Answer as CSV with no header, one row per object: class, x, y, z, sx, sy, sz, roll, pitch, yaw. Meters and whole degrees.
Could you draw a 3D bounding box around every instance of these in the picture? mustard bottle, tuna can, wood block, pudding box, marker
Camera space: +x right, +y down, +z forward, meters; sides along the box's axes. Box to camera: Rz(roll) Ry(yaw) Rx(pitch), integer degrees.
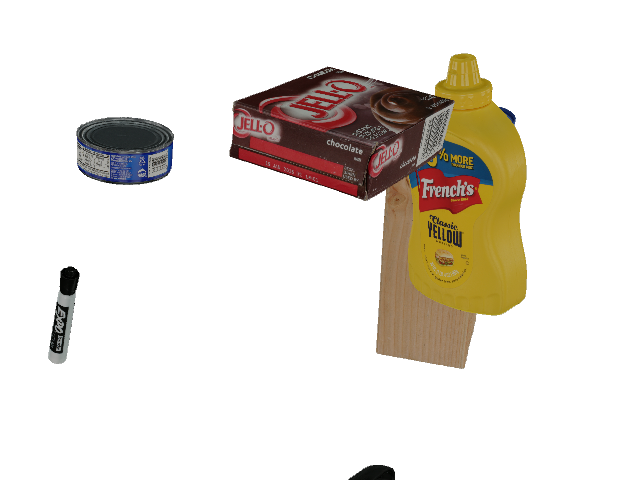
mustard bottle,0.108,-0.044,0.795,0.058,0.192,0.096,-25,32,-37
tuna can,-0.175,-0.080,0.956,0.086,0.034,0.086,5,25,-3
wood block,0.109,0.010,1.022,0.091,0.206,0.090,9,34,12
pudding box,0.014,-0.065,0.620,0.090,0.039,0.113,20,25,23
marker,-0.259,0.075,1.078,0.020,0.121,0.020,12,35,-9

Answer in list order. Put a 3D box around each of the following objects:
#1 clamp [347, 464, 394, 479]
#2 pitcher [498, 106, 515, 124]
clamp,-0.035,0.200,0.633,0.210,0.036,0.164,-5,28,1
pitcher,0.147,-0.034,1.243,0.149,0.243,0.145,-8,24,-21
